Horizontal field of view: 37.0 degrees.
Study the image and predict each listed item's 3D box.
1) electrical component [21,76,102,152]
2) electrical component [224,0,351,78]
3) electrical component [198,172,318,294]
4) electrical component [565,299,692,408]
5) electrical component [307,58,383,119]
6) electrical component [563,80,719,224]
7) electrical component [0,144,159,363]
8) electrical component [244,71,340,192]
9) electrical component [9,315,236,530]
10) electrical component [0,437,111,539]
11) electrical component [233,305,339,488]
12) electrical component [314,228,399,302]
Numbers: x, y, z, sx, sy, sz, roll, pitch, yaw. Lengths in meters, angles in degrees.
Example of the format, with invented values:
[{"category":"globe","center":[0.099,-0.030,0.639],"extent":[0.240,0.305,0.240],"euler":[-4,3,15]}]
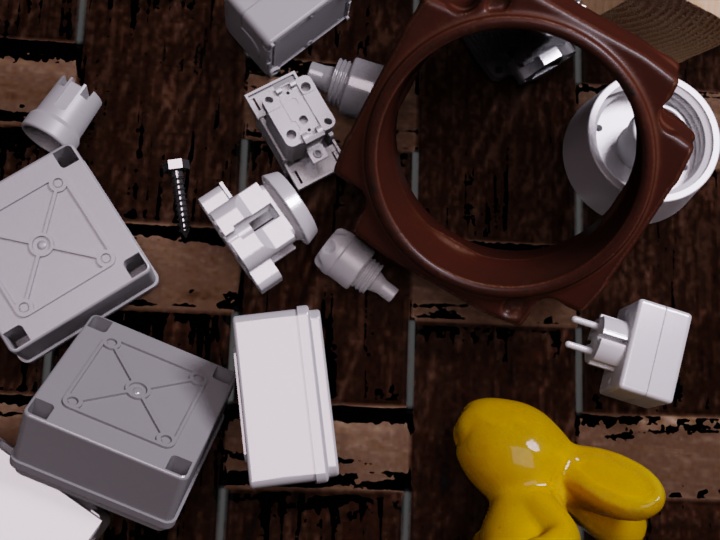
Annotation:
[{"category":"electrical component","center":[-0.210,-0.109,0.761],"extent":[0.040,0.040,0.046],"euler":[29,71,1]},{"category":"electrical component","center":[-0.049,-0.199,0.784],"extent":[0.096,0.061,0.061],"euler":[-39,85,-12]},{"category":"electrical component","center":[-0.067,-0.032,0.750],"extent":[0.057,0.058,0.078],"euler":[-34,84,-9]},{"category":"electrical component","center":[0.184,0.054,0.762],"extent":[0.077,0.047,0.065],"euler":[17,77,-2]},{"category":"electrical component","center":[-0.008,-0.134,0.784],"extent":[0.062,0.043,0.043],"euler":[18,77,-1]},{"category":"electrical component","center":[0.210,-0.092,0.788],"extent":[0.108,0.060,0.108],"euler":[1,78,-5]},{"category":"electrical component","center":[-0.212,-0.011,0.731],"extent":[0.109,0.056,0.108],"euler":[-32,83,-11]},{"category":"electrical component","center":[-0.045,-0.103,0.764],"extent":[0.042,0.064,0.081],"euler":[-29,82,-12]},{"category":"electrical component","center":[-0.148,0.095,0.688],"extent":[0.109,0.056,0.108],"euler":[23,34,-1]},{"category":"electrical component","center":[-0.249,0.154,0.690],"extent":[0.150,0.061,0.089],"euler":[35,77,2]},{"category":"electrical component","center":[-0.049,0.086,0.701],"extent":[0.056,0.108,0.108],"euler":[-6,79,-4]},{"category":"electrical component","center":[0.000,0.000,0.762],"extent":[0.061,0.035,0.035],"euler":[37,77,0]}]
